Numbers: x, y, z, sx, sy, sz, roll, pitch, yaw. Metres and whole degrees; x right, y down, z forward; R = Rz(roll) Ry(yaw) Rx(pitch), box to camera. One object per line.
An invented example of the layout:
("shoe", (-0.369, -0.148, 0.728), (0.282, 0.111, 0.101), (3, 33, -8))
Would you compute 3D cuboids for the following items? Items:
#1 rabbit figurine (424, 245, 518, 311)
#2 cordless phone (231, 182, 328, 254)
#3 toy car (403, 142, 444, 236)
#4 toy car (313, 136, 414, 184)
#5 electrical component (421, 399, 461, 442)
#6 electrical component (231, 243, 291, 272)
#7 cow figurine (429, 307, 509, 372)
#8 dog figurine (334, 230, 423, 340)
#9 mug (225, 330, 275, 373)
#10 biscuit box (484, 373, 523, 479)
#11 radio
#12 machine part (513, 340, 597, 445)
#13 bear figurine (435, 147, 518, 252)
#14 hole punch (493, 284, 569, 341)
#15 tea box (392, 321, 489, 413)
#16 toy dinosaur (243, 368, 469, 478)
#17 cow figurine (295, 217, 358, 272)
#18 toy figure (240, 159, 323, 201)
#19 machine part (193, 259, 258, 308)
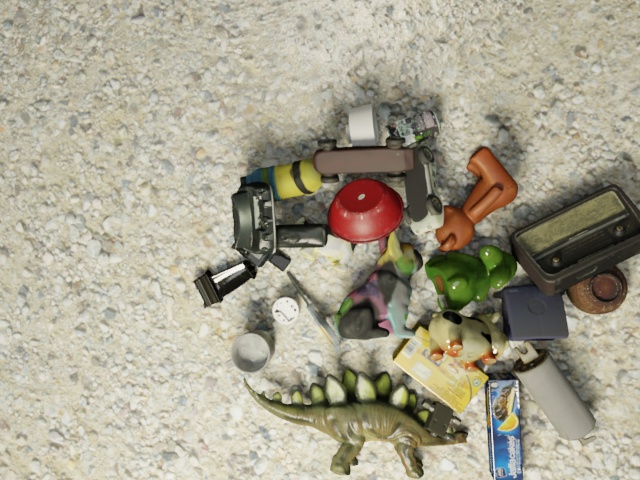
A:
("rabbit figurine", (0.314, 0.058, 1.063), (0.170, 0.159, 0.121), (-19, 76, -9))
("cordless phone", (-0.078, -0.044, 1.072), (0.184, 0.089, 0.146), (-1, 100, 9))
("toy car", (0.203, -0.107, 1.087), (0.073, 0.056, 0.202), (-27, 56, 40))
("toy car", (0.085, -0.159, 1.062), (0.202, 0.053, 0.089), (-1, 110, 15))
("electrical component", (0.233, 0.355, 1.059), (0.094, 0.021, 0.063), (32, 70, -13))
("electrical component", (-0.122, 0.024, 1.156), (0.119, 0.047, 0.075), (40, 93, 8))
("cow figurine", (0.290, 0.183, 1.038), (0.085, 0.195, 0.127), (-39, 42, 41))
("dog figurine", (0.119, 0.088, 1.090), (0.192, 0.108, 0.219), (0, 83, -12))
("mug", (-0.141, 0.233, 1.120), (0.109, 0.107, 0.081), (-36, 84, 8))
("biscuit box", (0.367, 0.373, 1.075), (0.059, 0.063, 0.202), (-3, 87, 8))
("radio", (0.504, 0.003, 1.044), (0.230, 0.073, 0.131), (-28, 56, 6))
("machine part", (0.456, 0.300, 1.048), (0.079, 0.079, 0.243), (-35, 95, 4))
("bear figurine", (0.291, -0.071, 1.078), (0.196, 0.120, 0.132), (-39, 80, 9))
("hole punch", (0.425, 0.145, 1.066), (0.142, 0.092, 0.115), (-4, 84, 10))
("tea box", (0.242, 0.256, 1.091), (0.170, 0.068, 0.098), (39, 94, 5))
("toy dinosaur", (0.072, 0.366, 1.095), (0.472, 0.105, 0.198), (5, 81, -2))
("cow figurine", (-0.003, -0.004, 1.131), (0.167, 0.068, 0.098), (25, 86, 4))
("toy figure", (-0.080, -0.121, 1.135), (0.180, 0.089, 0.082), (-7, 95, 4))
("machine part", (-0.204, 0.089, 1.168), (0.139, 0.039, 0.084), (-24, 80, 7))
